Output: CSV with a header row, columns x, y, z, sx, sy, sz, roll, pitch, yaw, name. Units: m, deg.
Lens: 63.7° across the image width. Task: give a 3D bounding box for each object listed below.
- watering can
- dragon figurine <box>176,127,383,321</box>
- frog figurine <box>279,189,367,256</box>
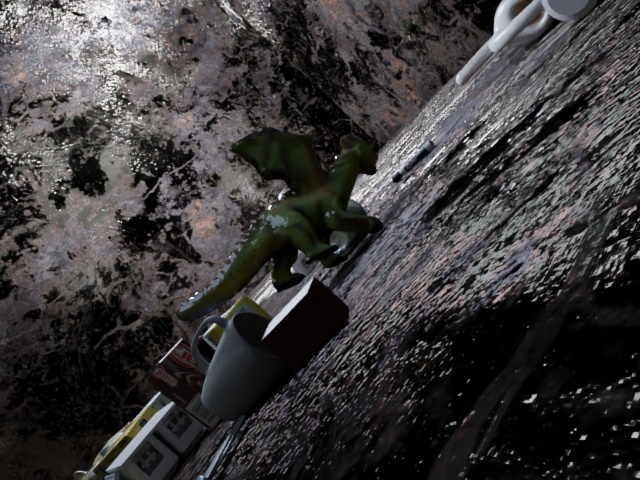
x,y,z,sx,sy,sz,roll,pitch,yaw,name
0.402,-0.447,1.025,0.104,0.227,0.344,44,-16,-3,watering can
-0.060,-0.059,0.800,0.413,0.245,0.120,-21,-15,-24,dragon figurine
0.003,-0.047,0.934,0.159,0.123,0.137,44,-1,-3,frog figurine
